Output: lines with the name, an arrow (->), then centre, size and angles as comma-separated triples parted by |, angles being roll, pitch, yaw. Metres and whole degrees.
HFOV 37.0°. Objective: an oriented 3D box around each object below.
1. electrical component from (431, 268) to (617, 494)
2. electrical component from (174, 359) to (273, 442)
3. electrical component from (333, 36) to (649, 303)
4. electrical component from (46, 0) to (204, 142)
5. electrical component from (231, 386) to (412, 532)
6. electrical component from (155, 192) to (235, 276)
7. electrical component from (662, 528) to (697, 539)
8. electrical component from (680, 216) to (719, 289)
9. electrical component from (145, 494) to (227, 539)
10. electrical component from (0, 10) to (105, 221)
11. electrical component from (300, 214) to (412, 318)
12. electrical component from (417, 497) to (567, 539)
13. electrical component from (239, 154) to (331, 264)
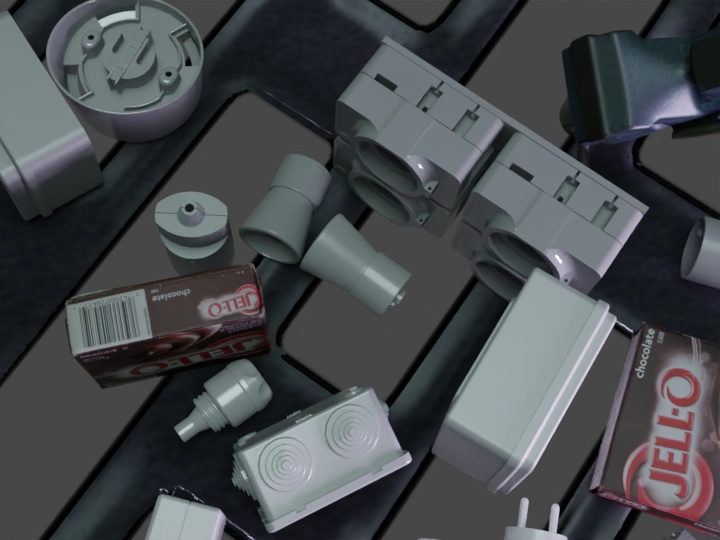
electrical component -> 0.094, 0.069, 0.638 | 0.056, 0.108, 0.108 | 30, 73, 9
electrical component -> -0.086, 0.083, 0.663 | 0.061, 0.035, 0.035 | -36, 77, -10
electrical component -> 0.072, -0.050, 0.675 | 0.186, 0.105, 0.060 | 35, 74, 8
electrical component -> -0.152, -0.135, 0.713 | 0.099, 0.064, 0.099 | 1, 73, -2
electrical component -> -0.026, 0.106, 0.626 | 0.100, 0.100, 0.048 | -25, 88, -10
electrical component -> -0.102, -0.024, 0.672 | 0.043, 0.081, 0.043 | 1, 72, -3
electrical component -> 0.204, 0.187, 0.641 | 0.065, 0.044, 0.044 | 43, 75, 15
electrical component -> 0.257, -0.004, 0.703 | 0.081, 0.043, 0.043 | 16, 72, 2
electrical component -> -0.090, 0.182, 0.624 | 0.076, 0.047, 0.083 | 14, 72, 2
electrical component -> -0.221, -0.097, 0.691 | 0.057, 0.078, 0.113 | -31, 76, -14
electrical component -> 0.000, 0.000, 0.691 | 0.065, 0.044, 0.044 | 36, 74, 3
electrical component -> 0.102, 0.173, 0.634 | 0.138, 0.052, 0.073 | 11, 72, 1
electrical component -> -0.046, -0.042, 0.702 | 0.044, 0.044, 0.065 | 23, 68, 4
